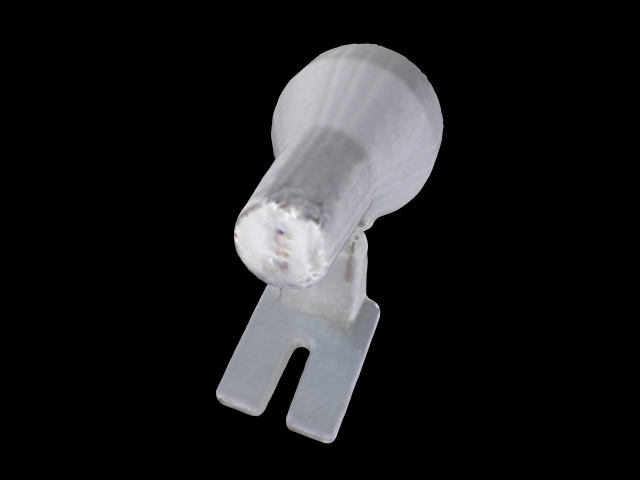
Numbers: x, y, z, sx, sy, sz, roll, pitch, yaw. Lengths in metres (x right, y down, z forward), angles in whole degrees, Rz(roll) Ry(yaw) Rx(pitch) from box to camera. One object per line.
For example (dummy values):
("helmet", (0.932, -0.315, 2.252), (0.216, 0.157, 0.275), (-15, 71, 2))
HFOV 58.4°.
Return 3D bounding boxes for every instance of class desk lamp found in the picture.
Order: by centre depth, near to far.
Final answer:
("desk lamp", (0.004, 0.001, 0.400), (0.117, 0.214, 0.203), (15, 54, 12))
